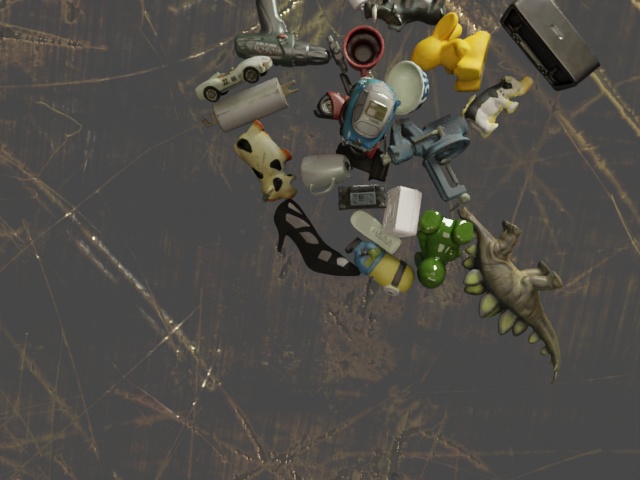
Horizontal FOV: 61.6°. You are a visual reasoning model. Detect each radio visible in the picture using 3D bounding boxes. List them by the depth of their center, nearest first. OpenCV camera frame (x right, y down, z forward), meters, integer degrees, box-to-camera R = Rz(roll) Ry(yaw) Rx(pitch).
[{"bbox_3d":[0.511,-0.447,1.208,0.073,0.131,0.229,-39,93,7],"label":"radio"}]

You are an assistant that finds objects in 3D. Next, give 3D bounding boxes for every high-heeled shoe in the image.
[{"bbox_3d":[-0.003,-0.004,1.335,0.249,0.086,0.145,20,66,-16],"label":"high-heeled shoe"}]

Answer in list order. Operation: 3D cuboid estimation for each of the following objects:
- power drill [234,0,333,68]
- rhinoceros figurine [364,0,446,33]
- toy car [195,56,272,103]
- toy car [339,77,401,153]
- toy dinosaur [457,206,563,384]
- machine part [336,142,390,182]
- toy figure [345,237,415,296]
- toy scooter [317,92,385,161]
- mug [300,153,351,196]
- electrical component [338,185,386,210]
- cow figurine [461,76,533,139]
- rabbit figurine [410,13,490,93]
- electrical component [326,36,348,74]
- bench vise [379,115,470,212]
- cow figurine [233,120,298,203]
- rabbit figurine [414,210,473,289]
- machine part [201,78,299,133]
[{"bbox_3d":[-0.088,-0.514,1.270,0.232,0.086,0.207,-1,104,6],"label":"power drill"},{"bbox_3d":[0.199,-0.542,1.251,0.190,0.073,0.112,4,108,1],"label":"rhinoceros figurine"},{"bbox_3d":[-0.202,-0.380,1.263,0.202,0.073,0.056,-18,114,25],"label":"toy car"},{"bbox_3d":[0.109,-0.277,1.160,0.109,0.103,0.161,23,87,-9],"label":"toy car"},{"bbox_3d":[0.467,0.120,1.293,0.198,0.105,0.471,-38,84,14],"label":"toy dinosaur"},{"bbox_3d":[0.104,-0.193,1.309,0.139,0.039,0.084,19,102,0],"label":"machine part"},{"bbox_3d":[0.148,0.061,1.309,0.180,0.082,0.089,42,114,6],"label":"toy figure"},{"bbox_3d":[0.093,-0.283,1.246,0.135,0.075,0.183,-37,96,2],"label":"toy scooter"},{"bbox_3d":[0.015,-0.158,1.272,0.107,0.080,0.109,-9,55,24],"label":"mug"},{"bbox_3d":[0.099,-0.101,1.270,0.115,0.134,0.058,-4,96,6],"label":"electrical component"},{"bbox_3d":[0.415,-0.330,1.262,0.098,0.068,0.167,42,96,4],"label":"cow figurine"},{"bbox_3d":[0.295,-0.432,1.236,0.173,0.122,0.162,9,94,21],"label":"rabbit figurine"},{"bbox_3d":[0.040,-0.441,1.271,0.021,0.063,0.094,-25,93,6],"label":"electrical component"},{"bbox_3d":[0.264,-0.182,1.249,0.224,0.128,0.240,-21,76,-13],"label":"bench vise"},{"bbox_3d":[-0.129,-0.176,1.301,0.127,0.085,0.195,-43,95,1],"label":"cow figurine"},{"bbox_3d":[0.266,0.034,1.266,0.121,0.159,0.170,20,78,3],"label":"rabbit figurine"},{"bbox_3d":[-0.167,-0.322,1.291,0.243,0.079,0.079,-22,95,5],"label":"machine part"}]
